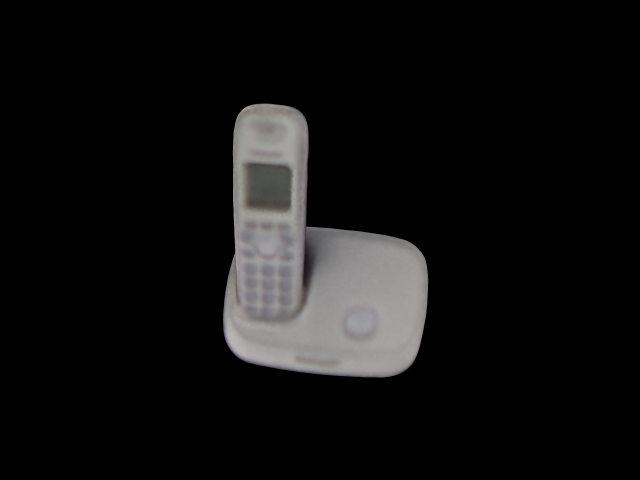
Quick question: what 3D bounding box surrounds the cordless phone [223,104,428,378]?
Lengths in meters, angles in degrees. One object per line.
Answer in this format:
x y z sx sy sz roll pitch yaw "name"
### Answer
0.004 0.001 0.400 0.147 0.185 0.094 4 30 7 "cordless phone"
